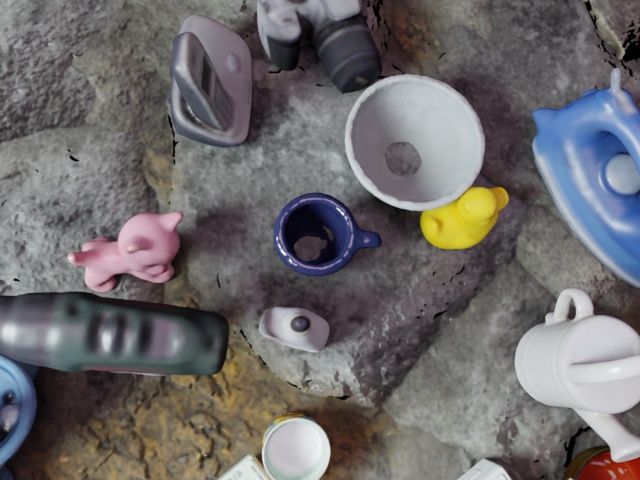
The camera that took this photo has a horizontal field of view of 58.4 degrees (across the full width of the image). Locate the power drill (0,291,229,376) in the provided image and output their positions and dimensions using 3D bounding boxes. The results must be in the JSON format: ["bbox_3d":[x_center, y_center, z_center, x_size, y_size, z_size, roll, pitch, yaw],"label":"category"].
[{"bbox_3d":[-0.201,0.094,0.555,0.229,0.208,0.075,5,78,-4],"label":"power drill"}]

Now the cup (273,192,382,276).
[{"bbox_3d":[0.006,0.002,0.651,0.118,0.095,0.092,4,78,-4],"label":"cup"}]

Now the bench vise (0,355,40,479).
[{"bbox_3d":[-0.328,0.197,0.516,0.121,0.219,0.207,-3,79,-6],"label":"bench vise"}]

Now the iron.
[{"bbox_3d":[0.362,-0.070,0.676,0.119,0.141,0.258,-22,81,-9],"label":"iron"}]

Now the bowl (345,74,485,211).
[{"bbox_3d":[0.108,-0.109,0.694,0.167,0.074,0.167,1,78,-5],"label":"bowl"}]

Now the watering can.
[{"bbox_3d":[0.295,0.137,0.600,0.101,0.194,0.173,-33,83,-11],"label":"watering can"}]

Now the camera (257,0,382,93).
[{"bbox_3d":[0.010,-0.253,0.701,0.143,0.100,0.137,-22,81,-9],"label":"camera"}]

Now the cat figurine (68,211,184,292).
[{"bbox_3d":[-0.204,0.010,0.618,0.128,0.117,0.067,-11,79,-7],"label":"cat figurine"}]

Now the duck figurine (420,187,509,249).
[{"bbox_3d":[0.174,-0.033,0.679,0.104,0.086,0.077,-21,81,-9],"label":"duck figurine"}]

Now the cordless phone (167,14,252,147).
[{"bbox_3d":[-0.125,-0.196,0.633,0.094,0.185,0.147,0,78,-5],"label":"cordless phone"}]

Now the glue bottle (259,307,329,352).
[{"bbox_3d":[-0.025,0.090,0.590,0.078,0.173,0.037,14,77,-2],"label":"glue bottle"}]
